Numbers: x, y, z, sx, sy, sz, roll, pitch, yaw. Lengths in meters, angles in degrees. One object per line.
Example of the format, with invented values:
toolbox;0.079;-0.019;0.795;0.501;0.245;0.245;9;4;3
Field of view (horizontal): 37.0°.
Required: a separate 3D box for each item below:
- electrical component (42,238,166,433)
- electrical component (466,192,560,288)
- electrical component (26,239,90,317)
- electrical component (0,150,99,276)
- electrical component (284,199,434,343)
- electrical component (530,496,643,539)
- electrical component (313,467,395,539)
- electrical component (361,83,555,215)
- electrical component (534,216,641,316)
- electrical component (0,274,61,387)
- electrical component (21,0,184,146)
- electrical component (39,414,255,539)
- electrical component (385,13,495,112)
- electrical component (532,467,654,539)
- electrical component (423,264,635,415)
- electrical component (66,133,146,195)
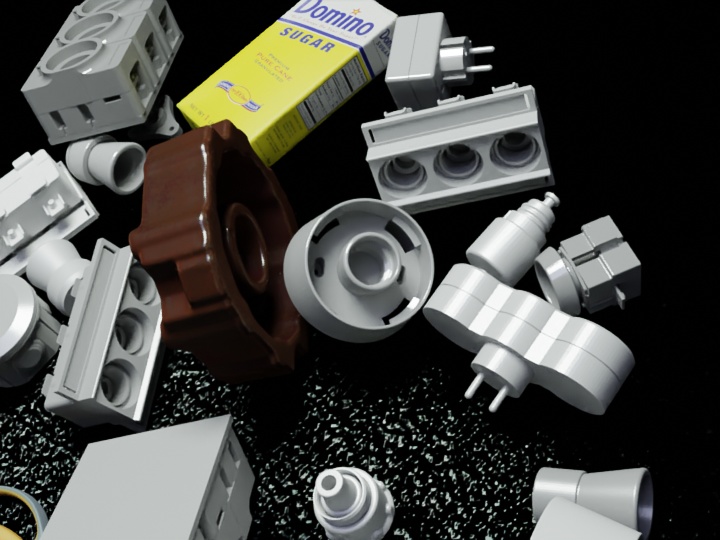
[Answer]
electrical component;-0.183;0.050;0.787;0.063;0.079;0.121;-16;53;36
electrical component;0.108;-0.021;0.735;0.040;0.040;0.078;35;77;35
electrical component;-0.230;0.007;0.849;0.045;0.045;0.055;-47;55;-10
electrical component;-0.289;-0.038;0.889;0.121;0.063;0.078;-37;53;-4
electrical component;0.000;0.000;0.736;0.099;0.064;0.099;4;76;-15
electrical component;0.118;0.180;0.566;0.060;0.108;0.108;15;66;22
electrical component;-0.009;0.142;0.665;0.048;0.062;0.048;-10;56;16
electrical component;0.072;-0.090;0.777;0.121;0.078;0.063;-11;34;15
electrical component;0.148;0.001;0.703;0.055;0.048;0.066;-23;54;-2
electrical component;-0.278;0.048;0.838;0.080;0.051;0.080;-10;56;16
electrical component;-0.219;-0.182;0.925;0.089;0.061;0.150;-11;37;15
electrical component;-0.135;0.176;0.651;0.105;0.060;0.186;-13;26;13
electrical component;0.066;-0.160;0.835;0.077;0.047;0.065;-2;59;21
electrical component;0.134;0.135;0.627;0.065;0.044;0.044;0;60;27
electrical component;0.096;0.056;0.684;0.138;0.052;0.073;27;73;33
electrical component;-0.213;-0.091;0.904;0.055;0.045;0.045;19;68;30
